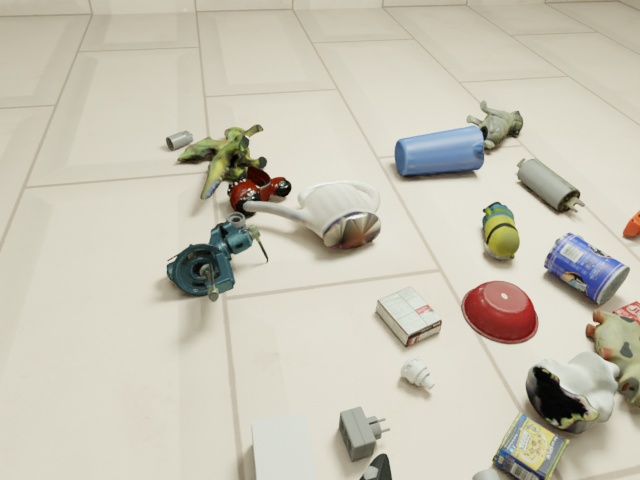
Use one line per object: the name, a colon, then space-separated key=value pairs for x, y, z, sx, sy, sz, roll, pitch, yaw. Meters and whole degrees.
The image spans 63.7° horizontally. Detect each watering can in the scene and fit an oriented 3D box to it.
watering can: x=0.004 y=-0.064 z=1.266 sx=0.349 sy=0.101 sz=0.229 roll=-14 pitch=43 yaw=-19

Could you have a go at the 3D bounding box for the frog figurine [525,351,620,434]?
frog figurine: x=0.450 y=0.259 z=0.913 sx=0.160 sy=0.121 sz=0.138 roll=-13 pitch=26 yaw=-43

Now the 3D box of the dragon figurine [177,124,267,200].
dragon figurine: x=-0.300 y=-0.236 z=1.485 sx=0.243 sy=0.120 sz=0.419 roll=4 pitch=35 yaw=29
